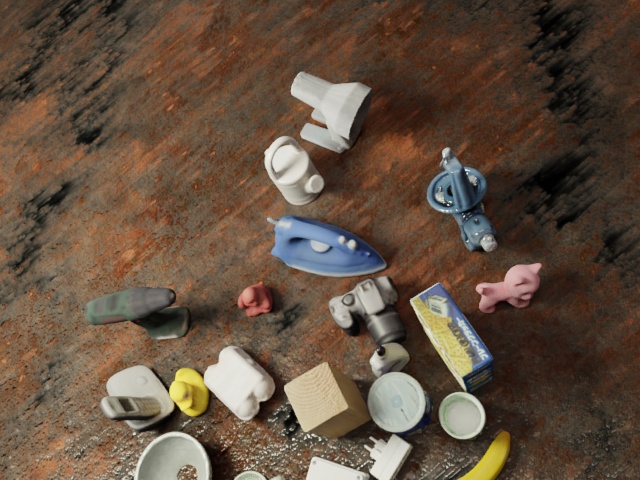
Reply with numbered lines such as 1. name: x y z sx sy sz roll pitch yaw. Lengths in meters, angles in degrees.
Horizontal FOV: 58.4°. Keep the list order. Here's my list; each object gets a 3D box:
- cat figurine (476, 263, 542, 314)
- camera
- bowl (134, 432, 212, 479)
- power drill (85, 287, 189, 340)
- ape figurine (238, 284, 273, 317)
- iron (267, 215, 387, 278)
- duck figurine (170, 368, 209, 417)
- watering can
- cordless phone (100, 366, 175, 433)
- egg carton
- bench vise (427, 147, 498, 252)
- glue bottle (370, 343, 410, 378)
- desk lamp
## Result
1. cat figurine: 0.365 0.089 1.100 0.127 0.118 0.067 -14 66 11
2. camera: 0.105 0.156 1.159 0.143 0.101 0.136 -28 64 4
3. bowl: -0.284 0.479 1.160 0.167 0.075 0.167 -6 67 14
4. power drill: -0.374 0.156 1.241 0.229 0.209 0.075 -9 67 13
5. ape figurine: -0.144 0.128 1.249 0.077 0.092 0.076 24 77 24
6. iron: 0.011 0.004 1.225 0.257 0.142 0.119 13 73 21
7. duck figurine: -0.288 0.321 1.218 0.077 0.086 0.104 -27 64 5
8. watering can: -0.060 -0.161 1.283 0.172 0.194 0.101 13 73 21
9. cordless phone: -0.402 0.325 1.194 0.094 0.185 0.147 -46 64 -5
10. egg carton: -0.168 0.298 1.201 0.150 0.069 0.107 35 82 25
11. bench vise: 0.296 -0.085 1.133 0.121 0.220 0.207 -43 64 -3
12. glue bottle: 0.125 0.224 1.085 0.078 0.173 0.037 -45 63 -4
13. desk lamp: 0.029 -0.288 1.297 0.202 0.214 0.118 24 77 24
